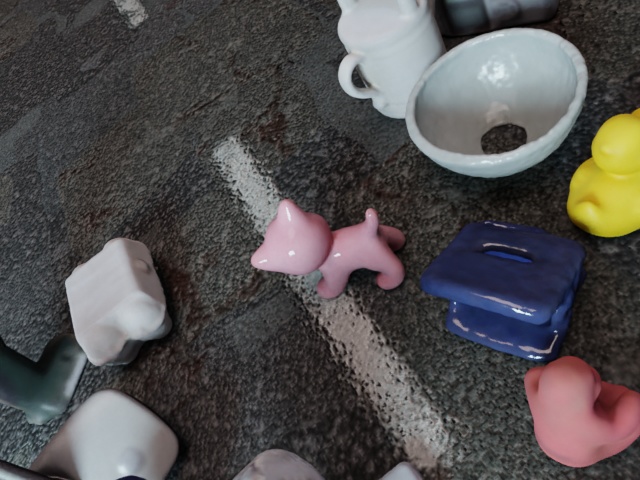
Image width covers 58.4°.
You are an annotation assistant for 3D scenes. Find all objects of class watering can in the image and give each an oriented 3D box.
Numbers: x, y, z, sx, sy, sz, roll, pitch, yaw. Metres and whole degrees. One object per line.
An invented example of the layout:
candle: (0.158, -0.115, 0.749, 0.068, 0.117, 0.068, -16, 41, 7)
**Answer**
watering can: (0.073, -0.237, 0.613, 0.100, 0.195, 0.173, 2, 60, 31)

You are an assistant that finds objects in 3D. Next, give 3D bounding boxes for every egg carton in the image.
egg carton: (-0.231, 0.068, 0.662, 0.107, 0.070, 0.150, -38, 48, 2)

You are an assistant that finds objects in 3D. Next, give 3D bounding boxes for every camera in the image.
camera: (0.199, -0.325, 0.663, 0.142, 0.101, 0.137, 2, 60, 31)

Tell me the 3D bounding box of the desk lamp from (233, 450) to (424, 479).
desk lamp: (-0.028, 0.212, 0.348, 0.203, 0.214, 0.117, -41, 48, -1)

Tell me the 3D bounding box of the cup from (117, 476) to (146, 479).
cup: (-0.140, 0.260, 0.460, 0.091, 0.095, 0.118, -1, 59, 30)

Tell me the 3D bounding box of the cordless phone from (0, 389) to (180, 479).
cordless phone: (-0.227, 0.193, 0.496, 0.093, 0.186, 0.148, 23, 72, 39)

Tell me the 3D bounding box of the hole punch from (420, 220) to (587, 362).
hole punch: (0.146, 0.028, 0.457, 0.108, 0.091, 0.101, 14, 67, 36)

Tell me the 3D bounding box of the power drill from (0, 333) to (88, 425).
power drill: (-0.355, 0.106, 0.613, 0.075, 0.209, 0.229, -4, 57, 28)

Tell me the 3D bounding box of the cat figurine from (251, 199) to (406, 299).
cat figurine: (0.005, 0.002, 0.539, 0.127, 0.118, 0.067, -15, 53, 21)

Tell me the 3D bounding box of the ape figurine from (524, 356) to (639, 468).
ape figurine: (0.172, 0.109, 0.387, 0.076, 0.092, 0.077, -48, 49, -7)

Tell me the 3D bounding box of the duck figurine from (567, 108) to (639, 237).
duck figurine: (0.243, -0.060, 0.466, 0.104, 0.086, 0.077, -49, 49, -8)

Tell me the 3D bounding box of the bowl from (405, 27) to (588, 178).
bowl: (0.172, -0.120, 0.555, 0.167, 0.075, 0.167, -15, 53, 21)
